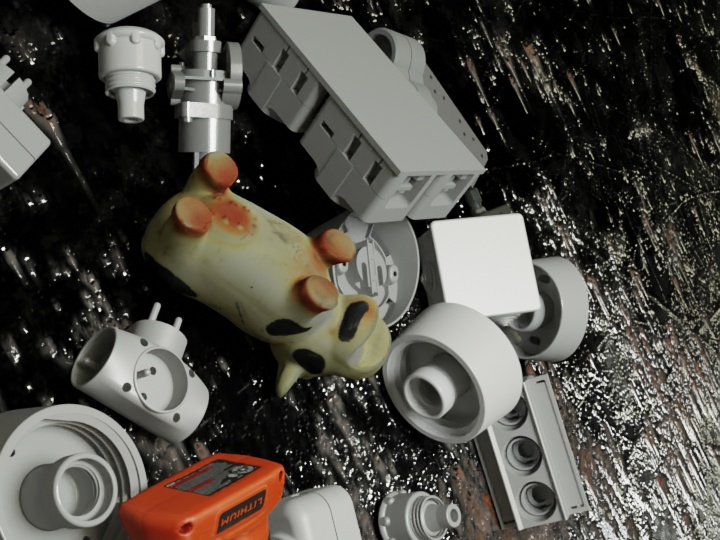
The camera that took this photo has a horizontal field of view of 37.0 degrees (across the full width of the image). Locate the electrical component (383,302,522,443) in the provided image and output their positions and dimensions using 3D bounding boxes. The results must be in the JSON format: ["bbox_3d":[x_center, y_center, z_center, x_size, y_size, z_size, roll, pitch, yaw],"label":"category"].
[{"bbox_3d":[0.068,0.087,0.858,0.060,0.108,0.108,-34,101,-43],"label":"electrical component"}]

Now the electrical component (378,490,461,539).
[{"bbox_3d":[0.048,0.191,0.827,0.048,0.062,0.048,20,62,-43],"label":"electrical component"}]

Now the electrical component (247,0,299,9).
[{"bbox_3d":[-0.082,-0.234,0.862,0.078,0.040,0.040,27,57,-39],"label":"electrical component"}]

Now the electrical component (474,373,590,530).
[{"bbox_3d":[0.147,0.158,0.948,0.063,0.079,0.121,-11,83,-72],"label":"electrical component"}]

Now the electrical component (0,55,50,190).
[{"bbox_3d":[-0.225,-0.100,0.644,0.083,0.047,0.075,50,44,-23],"label":"electrical component"}]

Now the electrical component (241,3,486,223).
[{"bbox_3d":[-0.005,-0.119,0.837,0.105,0.060,0.186,-7,52,-49],"label":"electrical component"}]

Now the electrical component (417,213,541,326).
[{"bbox_3d":[0.102,0.002,0.946,0.100,0.048,0.099,-6,78,-18],"label":"electrical component"}]

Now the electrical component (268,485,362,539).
[{"bbox_3d":[-0.035,0.202,0.736,0.059,0.054,0.095,-8,81,-49],"label":"electrical component"}]

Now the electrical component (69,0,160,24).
[{"bbox_3d":[-0.180,-0.218,0.722,0.108,0.060,0.108,52,22,-30],"label":"electrical component"}]

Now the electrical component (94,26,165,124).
[{"bbox_3d":[-0.157,-0.132,0.736,0.048,0.048,0.062,6,78,-47],"label":"electrical component"}]

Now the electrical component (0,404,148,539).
[{"bbox_3d":[-0.171,0.127,0.608,0.108,0.060,0.108,20,61,-42],"label":"electrical component"}]

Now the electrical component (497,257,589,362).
[{"bbox_3d":[0.167,0.036,0.996,0.064,0.099,0.099,1,75,-42],"label":"electrical component"}]

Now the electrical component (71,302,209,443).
[{"bbox_3d":[-0.134,0.058,0.688,0.077,0.044,0.079,39,49,-32],"label":"electrical component"}]

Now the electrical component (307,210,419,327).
[{"bbox_3d":[0.000,0.000,0.845,0.099,0.064,0.099,21,60,-42],"label":"electrical component"}]

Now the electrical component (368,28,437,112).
[{"bbox_3d":[0.044,-0.142,0.957,0.074,0.052,0.138,7,70,-47],"label":"electrical component"}]
